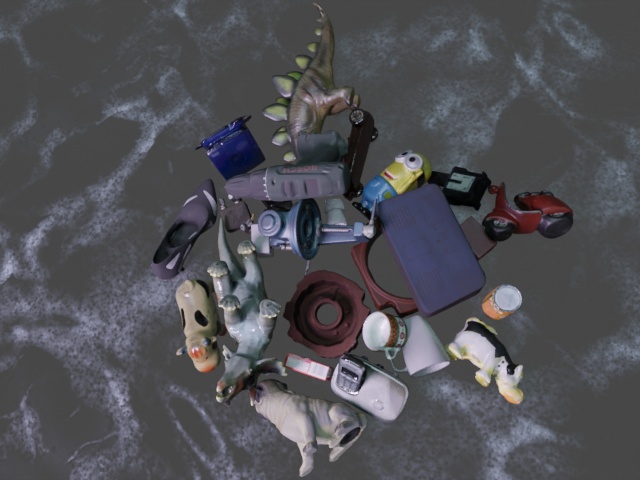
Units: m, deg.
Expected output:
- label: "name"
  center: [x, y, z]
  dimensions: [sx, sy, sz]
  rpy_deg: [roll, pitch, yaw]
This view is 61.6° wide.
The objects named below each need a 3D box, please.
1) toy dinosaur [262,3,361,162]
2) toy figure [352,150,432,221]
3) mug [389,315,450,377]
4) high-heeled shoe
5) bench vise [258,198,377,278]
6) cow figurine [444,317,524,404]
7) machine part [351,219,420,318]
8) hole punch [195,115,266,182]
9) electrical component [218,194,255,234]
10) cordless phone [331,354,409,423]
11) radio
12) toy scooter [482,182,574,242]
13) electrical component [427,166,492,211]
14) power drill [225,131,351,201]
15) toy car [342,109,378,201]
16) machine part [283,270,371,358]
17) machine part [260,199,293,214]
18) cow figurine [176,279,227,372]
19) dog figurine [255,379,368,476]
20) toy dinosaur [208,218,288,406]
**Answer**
- label: "toy dinosaur"
  center: [-0.015, -0.314, 1.201]
  dimensions: [0.199, 0.105, 0.471]
  rpy_deg: [13, 78, 12]
- label: "toy figure"
  center: [0.155, -0.114, 1.137]
  dimensions: [0.180, 0.089, 0.082]
  rpy_deg: [-45, 69, 4]
- label: "mug"
  center: [0.186, 0.208, 1.052]
  dimensions: [0.110, 0.080, 0.107]
  rpy_deg: [-24, 62, 16]
- label: "high-heeled shoe"
  center: [-0.293, -0.033, 1.146]
  dimensions: [0.086, 0.145, 0.248]
  rpy_deg: [11, 79, 10]
- label: "bench vise"
  center: [-0.001, -0.014, 1.044]
  dimensions: [0.241, 0.223, 0.129]
  rpy_deg: [0, 72, 24]
- label: "cow figurine"
  center: [0.331, 0.229, 1.027]
  dimensions: [0.167, 0.068, 0.098]
  rpy_deg: [40, 78, 15]
- label: "machine part"
  center: [0.179, 0.040, 1.088]
  dimensions: [0.201, 0.087, 0.201]
  rpy_deg: [-25, 73, 2]
- label: "hole punch"
  center: [-0.192, -0.199, 1.196]
  dimensions: [0.142, 0.115, 0.092]
  rpy_deg: [-29, 81, 0]
- label: "electrical component"
  center: [-0.182, -0.059, 1.188]
  dimensions: [0.078, 0.045, 0.102]
  rpy_deg: [-17, 73, 2]
- label: "cordless phone"
  center: [0.096, 0.258, 0.987]
  dimensions: [0.147, 0.184, 0.089]
  rpy_deg: [27, 68, 14]
- label: "radio"
  center: [0.206, 0.016, 1.010]
  dimensions: [0.131, 0.073, 0.229]
  rpy_deg: [-23, 74, 1]
- label: "toy scooter"
  center: [0.409, -0.065, 1.087]
  dimensions: [0.184, 0.075, 0.135]
  rpy_deg: [-6, 50, -4]
- label: "electrical component"
  center: [0.288, -0.112, 1.128]
  dimensions: [0.119, 0.047, 0.075]
  rpy_deg: [14, 73, 42]
- label: "power drill"
  center: [-0.044, -0.142, 1.031]
  dimensions: [0.232, 0.207, 0.085]
  rpy_deg: [1, 116, 20]
- label: "toy car"
  center: [0.075, -0.184, 1.161]
  dimensions: [0.053, 0.089, 0.202]
  rpy_deg: [10, 78, 27]
- label: "machine part"
  center: [0.016, 0.152, 1.098]
  dimensions: [0.179, 0.056, 0.179]
  rpy_deg: [-2, 74, 8]
- label: "machine part"
  center: [-0.112, -0.093, 1.181]
  dimensions: [0.084, 0.039, 0.139]
  rpy_deg: [-27, 65, -27]
- label: "cow figurine"
  center: [-0.244, 0.171, 1.094]
  dimensions: [0.085, 0.127, 0.195]
  rpy_deg: [-19, 71, 6]
- label: "dog figurine"
  center: [-0.024, 0.327, 1.045]
  dimensions: [0.172, 0.121, 0.191]
  rpy_deg: [-8, 41, -35]
- label: "toy dinosaur"
  center: [-0.150, 0.138, 1.075]
  dimensions: [0.131, 0.192, 0.405]
  rpy_deg: [-5, 38, -10]
